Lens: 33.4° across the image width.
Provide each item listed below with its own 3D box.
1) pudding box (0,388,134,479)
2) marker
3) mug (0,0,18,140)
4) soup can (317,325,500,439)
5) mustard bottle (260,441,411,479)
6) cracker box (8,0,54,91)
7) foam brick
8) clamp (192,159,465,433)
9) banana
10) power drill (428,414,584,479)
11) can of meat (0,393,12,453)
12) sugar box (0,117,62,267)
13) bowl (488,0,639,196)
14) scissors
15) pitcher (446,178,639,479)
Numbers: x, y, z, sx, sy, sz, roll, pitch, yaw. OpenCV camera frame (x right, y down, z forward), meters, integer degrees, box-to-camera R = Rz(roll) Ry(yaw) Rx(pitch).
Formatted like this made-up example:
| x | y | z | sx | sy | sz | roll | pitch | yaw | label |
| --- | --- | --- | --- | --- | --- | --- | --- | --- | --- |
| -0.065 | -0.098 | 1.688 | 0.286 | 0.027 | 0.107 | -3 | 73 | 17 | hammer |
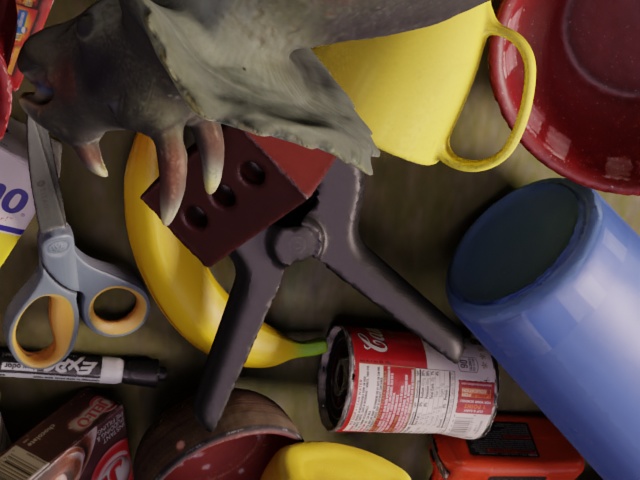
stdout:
| x | y | z | sx | sy | sz | roll | pitch | yaw | label |
| --- | --- | --- | --- | --- | --- | --- | --- | --- | --- |
| -0.168 | 0.161 | 0.673 | 0.039 | 0.113 | 0.090 | 21 | 129 | 30 | pudding box |
| -0.157 | 0.080 | 0.672 | 0.121 | 0.020 | 0.020 | 6 | 121 | -14 | marker |
| -0.171 | -0.091 | 0.434 | 0.093 | 0.081 | 0.117 | -5 | 126 | -4 | mug |
| 0.056 | 0.093 | 0.689 | 0.102 | 0.068 | 0.069 | 7 | 121 | -15 | soup can |
| -0.018 | 0.215 | 0.705 | 0.096 | 0.058 | 0.192 | 15 | 126 | -19 | mustard bottle |
| -0.205 | -0.182 | 0.462 | 0.213 | 0.072 | 0.164 | 19 | 118 | -20 | cracker box |
| -0.039 | -0.033 | 0.533 | 0.078 | 0.051 | 0.053 | -35 | 103 | 35 | foam brick |
| -0.004 | 0.001 | 0.606 | 0.164 | 0.036 | 0.210 | -9 | 106 | -7 | clamp |
| -0.071 | 0.018 | 0.640 | 0.069 | 0.037 | 0.197 | -39 | 124 | -7 | banana |
| 0.131 | 0.215 | 0.788 | 0.184 | 0.057 | 0.188 | 4 | 122 | -12 | power drill |
| -0.244 | 0.143 | 0.675 | 0.102 | 0.057 | 0.084 | -9 | 125 | -4 | can of meat |
| -0.226 | 0.001 | 0.593 | 0.093 | 0.048 | 0.176 | 27 | 116 | -25 | sugar box |
| 0.174 | -0.105 | 0.571 | 0.162 | 0.055 | 0.162 | 8 | 125 | 12 | bowl |
| -0.130 | 0.003 | 0.598 | 0.096 | 0.016 | 0.202 | -5 | 138 | -30 | scissors |
| 0.197 | 0.073 | 0.662 | 0.149 | 0.145 | 0.242 | -39 | 118 | 15 | pitcher |
